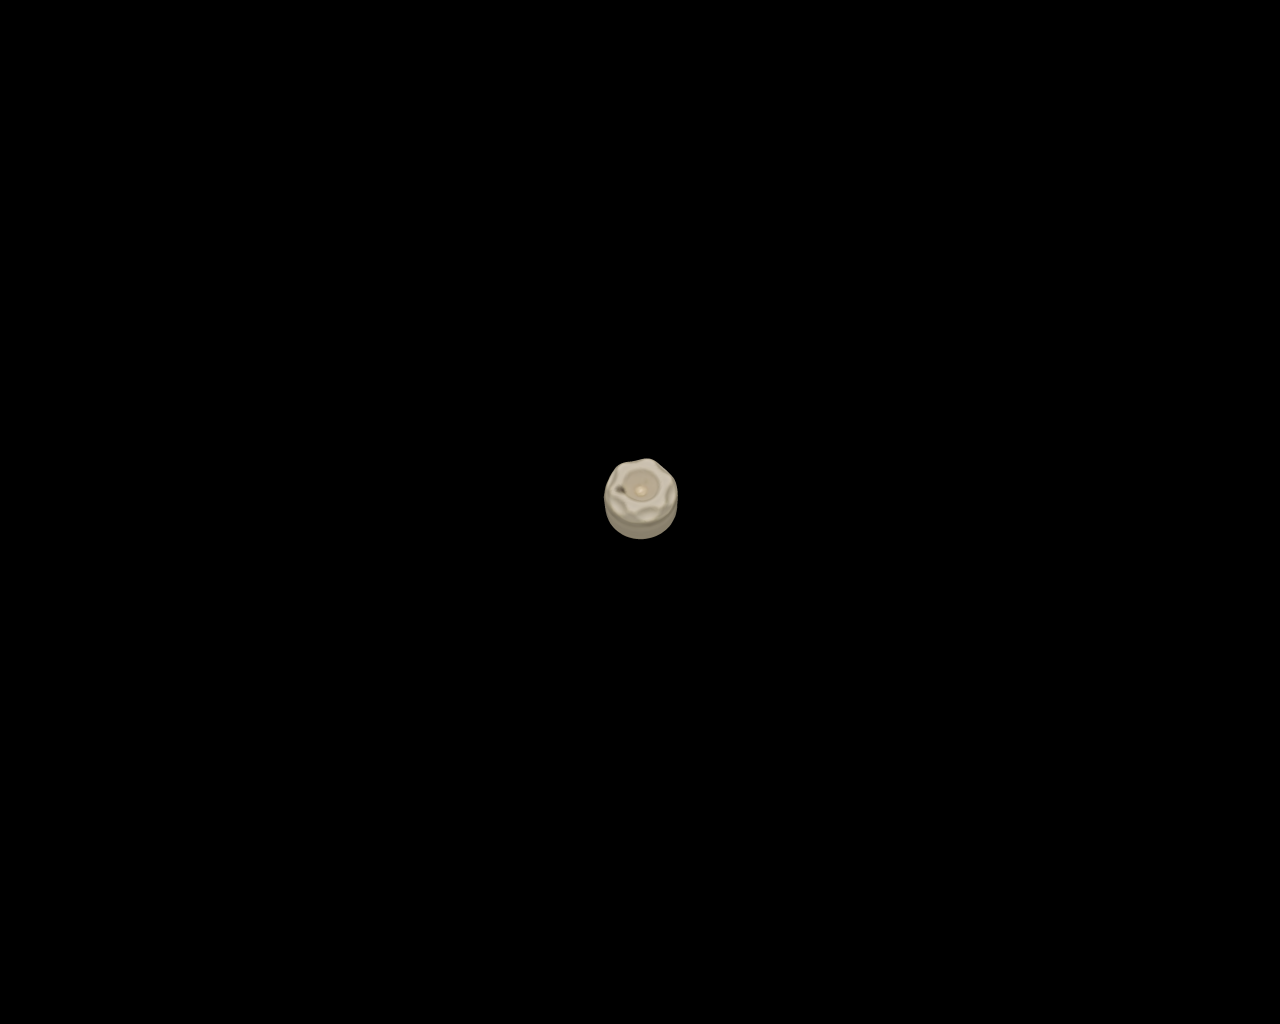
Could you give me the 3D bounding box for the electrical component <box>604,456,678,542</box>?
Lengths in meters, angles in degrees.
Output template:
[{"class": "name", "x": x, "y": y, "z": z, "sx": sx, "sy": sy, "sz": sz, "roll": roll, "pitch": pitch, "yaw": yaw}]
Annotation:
[{"class": "electrical component", "x": 0.001, "y": -0.003, "z": 0.650, "sx": 0.043, "sy": 0.043, "sz": 0.062, "roll": 0, "pitch": -27, "yaw": 0}]
